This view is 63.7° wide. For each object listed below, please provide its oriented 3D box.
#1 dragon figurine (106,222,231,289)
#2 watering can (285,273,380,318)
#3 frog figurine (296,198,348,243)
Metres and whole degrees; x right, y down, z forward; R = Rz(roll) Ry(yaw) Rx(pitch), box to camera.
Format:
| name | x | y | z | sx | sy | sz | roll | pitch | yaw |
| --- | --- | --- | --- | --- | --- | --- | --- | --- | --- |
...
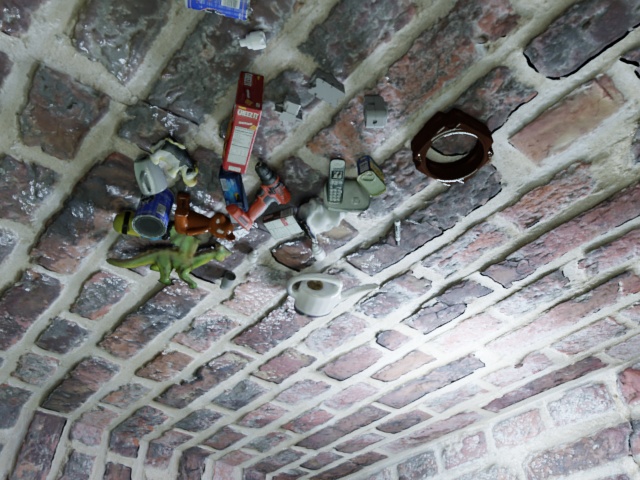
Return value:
| name | x | y | z | sx | sy | sz | roll | pitch | yaw |
| --- | --- | --- | --- | --- | --- | --- | --- | --- | --- |
| dragon figurine | -0.516 | 0.034 | 1.788 | 0.409 | 0.125 | 0.238 | 13 | 116 | -17 |
| watering can | 0.034 | 0.211 | 1.956 | 0.347 | 0.106 | 0.219 | 8 | 136 | -10 |
| frog figurine | 0.005 | -0.084 | 1.678 | 0.161 | 0.124 | 0.135 | -40 | 124 | -12 |
